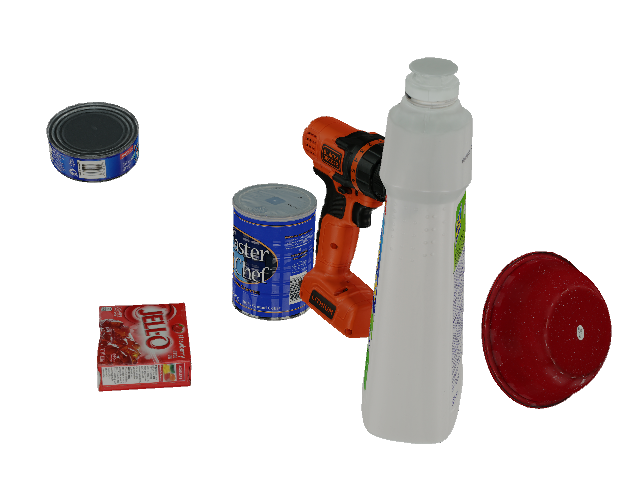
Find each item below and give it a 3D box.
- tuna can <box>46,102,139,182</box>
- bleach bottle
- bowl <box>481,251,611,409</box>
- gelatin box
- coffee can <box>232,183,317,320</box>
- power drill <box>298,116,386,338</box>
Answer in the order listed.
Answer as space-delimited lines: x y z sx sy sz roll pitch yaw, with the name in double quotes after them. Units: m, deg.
-0.215 -0.094 1.016 0.086 0.034 0.086 3 43 -3 "tuna can"
0.064 0.004 0.678 0.068 0.251 0.102 5 31 8 "bleach bottle"
0.240 0.091 1.072 0.161 0.162 0.055 0 -1 -32 "bowl"
-0.144 0.084 0.868 0.073 0.030 0.089 -2 29 -9 "gelatin box"
-0.058 0.013 1.318 0.103 0.140 0.103 2 25 -1 "coffee can"
0.039 -0.008 0.995 0.057 0.188 0.185 -7 25 -29 "power drill"
